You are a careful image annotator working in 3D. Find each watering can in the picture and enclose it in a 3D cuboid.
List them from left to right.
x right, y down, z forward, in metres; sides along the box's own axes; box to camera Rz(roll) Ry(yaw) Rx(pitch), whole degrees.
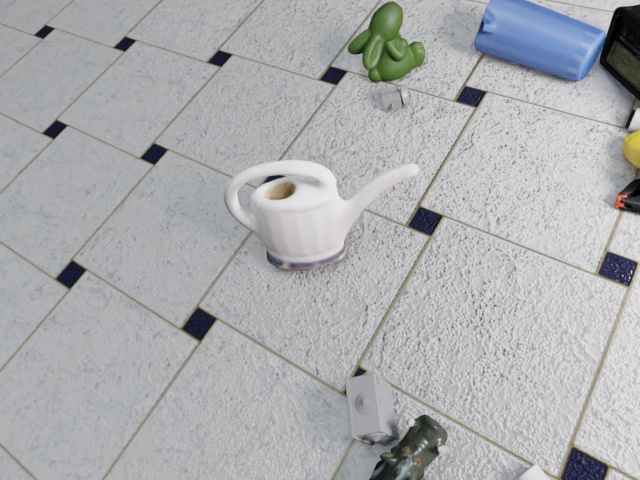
[{"bbox_3d":[0.003,-0.046,0.916,0.347,0.219,0.106,-1,42,12],"label":"watering can"}]
